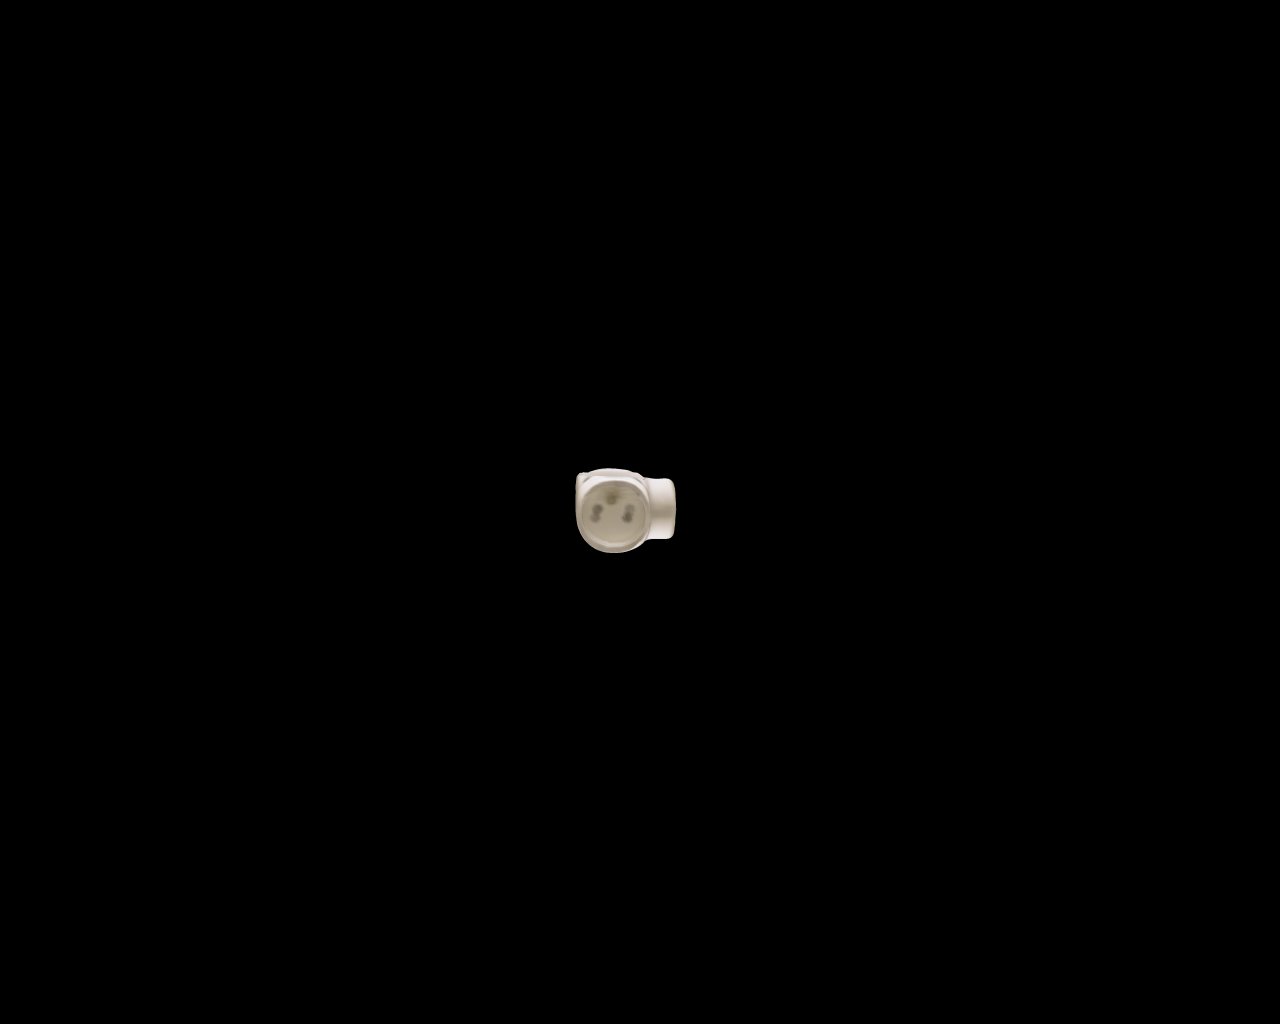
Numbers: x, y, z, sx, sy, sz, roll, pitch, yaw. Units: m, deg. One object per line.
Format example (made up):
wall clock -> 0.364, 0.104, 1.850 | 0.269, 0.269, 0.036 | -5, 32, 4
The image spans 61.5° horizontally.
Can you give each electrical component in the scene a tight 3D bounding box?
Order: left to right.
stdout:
electrical component -> 0.001, -0.003, 0.650 | 0.079, 0.044, 0.077 | 0, 7, -4
